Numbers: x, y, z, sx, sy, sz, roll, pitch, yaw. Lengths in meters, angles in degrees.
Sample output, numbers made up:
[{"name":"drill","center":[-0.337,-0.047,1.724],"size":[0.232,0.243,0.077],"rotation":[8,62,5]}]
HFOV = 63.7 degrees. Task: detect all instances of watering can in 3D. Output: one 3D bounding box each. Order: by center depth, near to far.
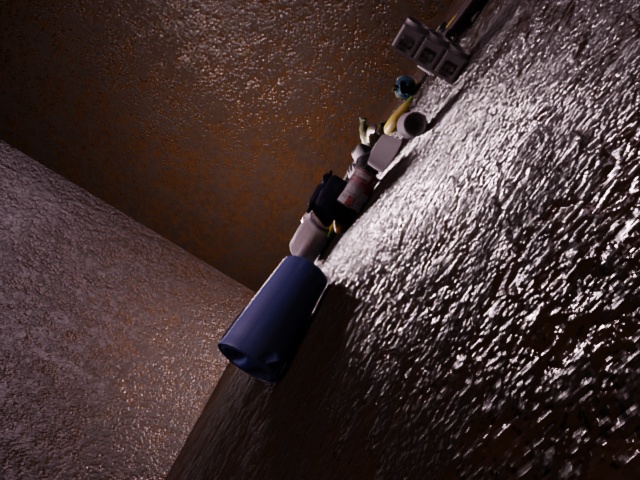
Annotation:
[{"name":"watering can","center":[-0.036,0.014,1.610],"size":[0.221,0.104,0.354],"rotation":[-57,5,23]}]

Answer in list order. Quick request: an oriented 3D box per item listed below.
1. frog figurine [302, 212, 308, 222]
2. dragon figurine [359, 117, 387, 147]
[{"name":"frog figurine","center":[0.006,-0.092,1.837],"size":[0.139,0.123,0.157],"rotation":[-26,-39,-59]},{"name":"dragon figurine","center":[0.180,-0.350,1.992],"size":[0.416,0.122,0.239],"rotation":[-63,-12,-71]}]
